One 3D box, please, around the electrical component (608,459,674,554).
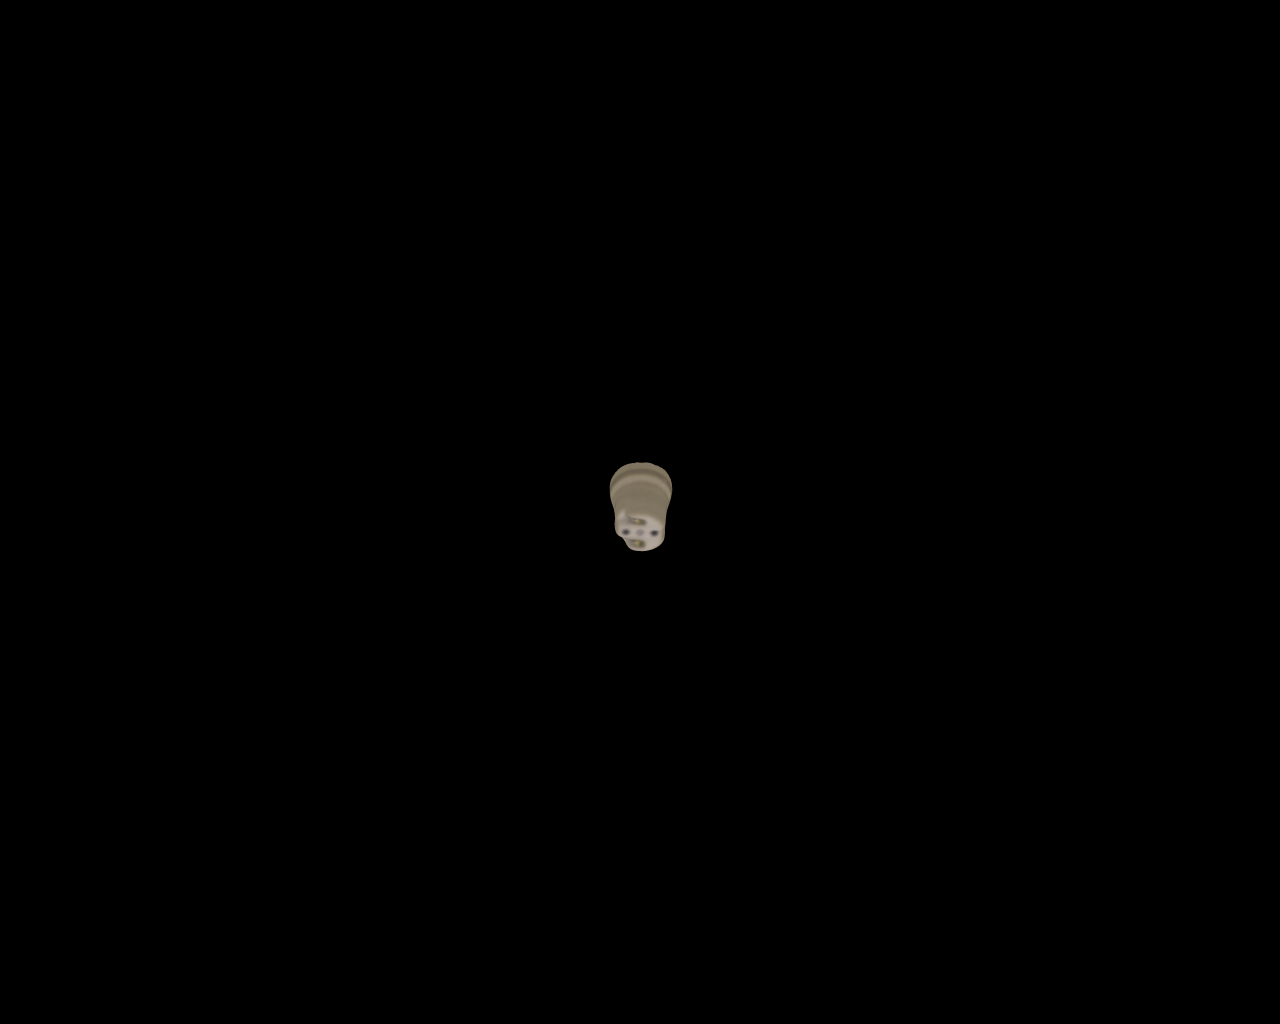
[{"bbox_3d":[0.001,-0.003,0.650,0.040,0.040,0.046,0,43,0],"label":"electrical component"}]
